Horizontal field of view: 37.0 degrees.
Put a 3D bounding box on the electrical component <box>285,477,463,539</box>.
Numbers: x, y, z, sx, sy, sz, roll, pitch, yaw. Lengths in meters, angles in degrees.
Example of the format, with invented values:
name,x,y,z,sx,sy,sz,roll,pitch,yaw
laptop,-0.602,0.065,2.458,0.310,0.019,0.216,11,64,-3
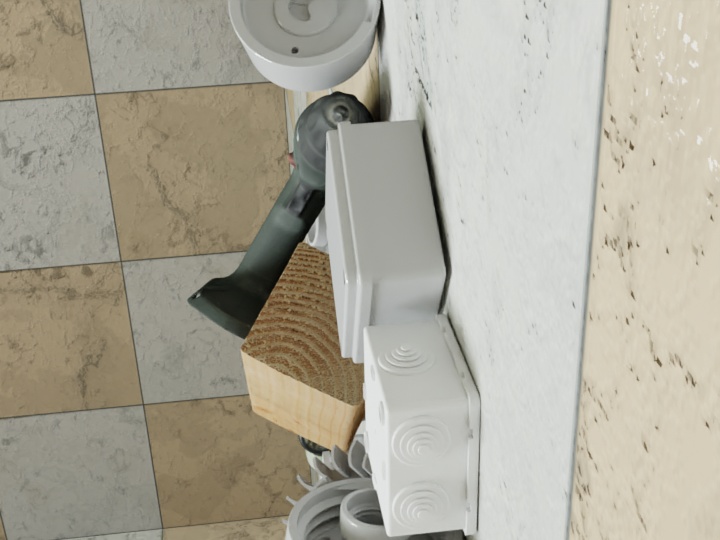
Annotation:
name,x,y,z,sx,sy,sz,roll,pitch,yaw
electrical component,0.008,0.159,0.609,0.108,0.108,0.060,-107,19,-67

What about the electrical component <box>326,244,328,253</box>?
name,x,y,z,sx,sy,sz,roll,pitch,yaw
electrical component,0.000,0.000,0.873,0.048,0.048,0.062,-102,2,-54

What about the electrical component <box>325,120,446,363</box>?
name,x,y,z,sx,sy,sz,roll,pitch,yaw
electrical component,0.013,-0.016,0.640,0.108,0.056,0.108,94,170,-61

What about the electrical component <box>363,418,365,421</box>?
name,x,y,z,sx,sy,sz,roll,pitch,yaw
electrical component,-0.025,0.126,1.079,0.079,0.077,0.044,-121,27,-80

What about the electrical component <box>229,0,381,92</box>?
name,x,y,z,sx,sy,sz,roll,pitch,yaw
electrical component,-0.038,-0.183,0.789,0.060,0.108,0.108,81,-178,-73

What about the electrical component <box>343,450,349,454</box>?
name,x,y,z,sx,sy,sz,roll,pitch,yaw
electrical component,0.011,0.171,0.833,0.078,0.058,0.057,-179,87,-84

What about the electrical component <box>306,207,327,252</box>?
name,x,y,z,sx,sy,sz,roll,pitch,yaw
electrical component,-0.016,-0.041,1.022,0.099,0.064,0.099,-179,90,-72

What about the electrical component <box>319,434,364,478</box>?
name,x,y,z,sx,sy,sz,roll,pitch,yaw
electrical component,-0.013,0.205,1.102,0.061,0.061,0.096,107,158,-77

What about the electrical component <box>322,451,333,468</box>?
name,x,y,z,sx,sy,sz,roll,pitch,yaw
electrical component,0.006,0.239,0.929,0.089,0.062,0.150,94,170,-60

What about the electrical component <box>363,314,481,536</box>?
name,x,y,z,sx,sy,sz,roll,pitch,yaw
electrical component,0.030,0.083,0.579,0.099,0.048,0.099,-106,13,-62
